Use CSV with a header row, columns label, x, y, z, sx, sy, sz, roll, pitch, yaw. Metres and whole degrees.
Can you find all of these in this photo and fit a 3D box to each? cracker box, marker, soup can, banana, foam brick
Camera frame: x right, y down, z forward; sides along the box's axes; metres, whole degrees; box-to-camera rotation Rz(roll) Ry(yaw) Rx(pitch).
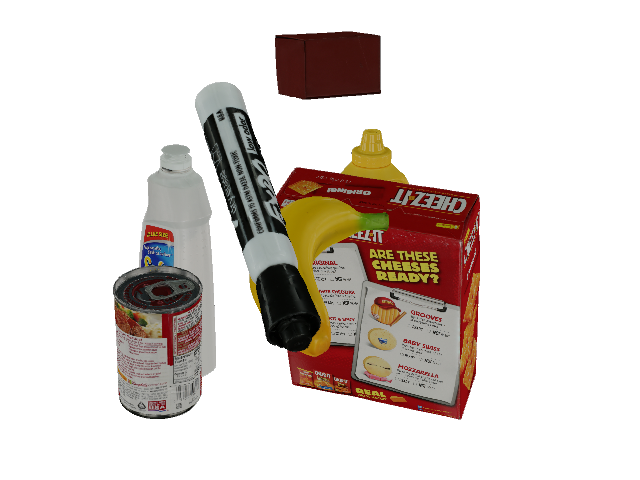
label,x,y,z,sx,sy,sz,roll,pitch,yaw
cracker box,0.052,0.048,0.924,0.164,0.214,0.072,10,42,18
marker,-0.023,-0.011,0.381,0.020,0.121,0.020,-12,-39,-10
soup can,-0.126,0.080,0.836,0.068,0.102,0.068,3,28,-2
banana,-0.008,0.010,0.645,0.070,0.037,0.197,4,24,13
foam brick,0.007,-0.151,0.919,0.078,0.051,0.053,-9,18,-28

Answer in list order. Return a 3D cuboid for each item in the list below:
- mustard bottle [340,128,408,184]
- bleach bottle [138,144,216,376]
label,x,y,z,sx,sy,sz,roll,pitch,yaw
mustard bottle,0.052,-0.023,1.115,0.096,0.192,0.058,-16,28,-34
bleach bottle,-0.153,0.019,1.110,0.067,0.251,0.103,-18,33,-35
